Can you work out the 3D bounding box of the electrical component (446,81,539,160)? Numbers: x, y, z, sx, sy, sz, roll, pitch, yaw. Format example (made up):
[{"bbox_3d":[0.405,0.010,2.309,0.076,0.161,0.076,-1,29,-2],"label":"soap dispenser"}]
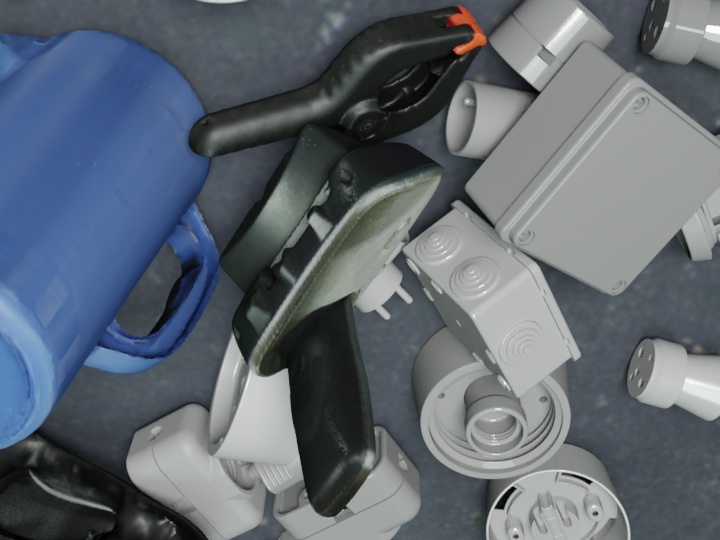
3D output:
[{"bbox_3d":[0.096,-0.082,0.629,0.081,0.043,0.043,7,121,-19],"label":"electrical component"}]

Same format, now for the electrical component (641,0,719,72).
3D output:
[{"bbox_3d":[0.191,-0.134,0.598,0.055,0.045,0.045,11,119,-5],"label":"electrical component"}]

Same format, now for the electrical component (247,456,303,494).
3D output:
[{"bbox_3d":[-0.042,0.122,0.745,0.081,0.043,0.043,-31,115,9],"label":"electrical component"}]

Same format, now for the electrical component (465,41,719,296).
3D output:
[{"bbox_3d":[0.134,-0.053,0.599,0.109,0.056,0.108,23,114,-40],"label":"electrical component"}]

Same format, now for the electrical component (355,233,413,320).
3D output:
[{"bbox_3d":[0.000,0.000,0.680,0.077,0.043,0.079,-37,113,20],"label":"electrical component"}]

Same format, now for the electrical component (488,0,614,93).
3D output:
[{"bbox_3d":[0.107,-0.129,0.599,0.055,0.055,0.047,36,111,-18],"label":"electrical component"}]

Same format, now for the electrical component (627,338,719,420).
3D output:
[{"bbox_3d":[0.213,0.072,0.716,0.055,0.045,0.045,15,119,-7],"label":"electrical component"}]

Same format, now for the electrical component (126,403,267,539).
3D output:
[{"bbox_3d":[-0.110,0.144,0.759,0.059,0.053,0.095,-28,115,16],"label":"electrical component"}]

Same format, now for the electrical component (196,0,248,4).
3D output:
[{"bbox_3d":[-0.071,-0.200,0.558,0.108,0.060,0.108,1,120,1],"label":"electrical component"}]

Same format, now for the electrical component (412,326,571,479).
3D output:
[{"bbox_3d":[0.089,0.091,0.720,0.108,0.060,0.108,1,120,1],"label":"electrical component"}]

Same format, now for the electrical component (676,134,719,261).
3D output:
[{"bbox_3d":[0.216,-0.040,0.645,0.057,0.058,0.078,-23,117,11],"label":"electrical component"}]

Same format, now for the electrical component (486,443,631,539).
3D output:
[{"bbox_3d":[0.138,0.175,0.765,0.099,0.064,0.099,1,120,1],"label":"electrical component"}]

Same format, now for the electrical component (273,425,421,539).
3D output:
[{"bbox_3d":[-0.006,0.162,0.767,0.095,0.053,0.059,-29,115,17],"label":"electrical component"}]

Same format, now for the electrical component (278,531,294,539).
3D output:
[{"bbox_3d":[-0.037,0.237,0.812,0.080,0.051,0.080,1,120,1],"label":"electrical component"}]

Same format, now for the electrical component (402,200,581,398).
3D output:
[{"bbox_3d":[0.077,0.019,0.647,0.048,0.099,0.099,-37,131,-5],"label":"electrical component"}]

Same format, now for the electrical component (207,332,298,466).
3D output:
[{"bbox_3d":[-0.053,0.073,0.690,0.060,0.108,0.108,17,119,-15],"label":"electrical component"}]
